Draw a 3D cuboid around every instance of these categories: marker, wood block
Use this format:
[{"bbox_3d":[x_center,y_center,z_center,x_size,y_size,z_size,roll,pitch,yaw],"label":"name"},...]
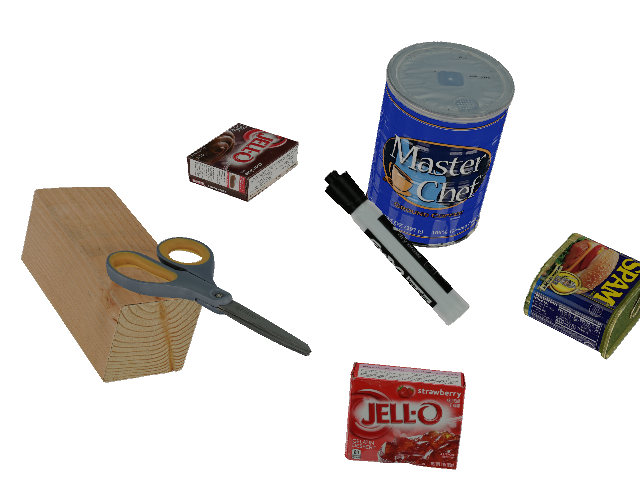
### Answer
[{"bbox_3d":[0.046,0.003,0.671,0.020,0.121,0.020,-42,-4,-4],"label":"marker"},{"bbox_3d":[-0.213,0.037,1.065,0.090,0.091,0.206,-4,35,-39],"label":"wood block"}]

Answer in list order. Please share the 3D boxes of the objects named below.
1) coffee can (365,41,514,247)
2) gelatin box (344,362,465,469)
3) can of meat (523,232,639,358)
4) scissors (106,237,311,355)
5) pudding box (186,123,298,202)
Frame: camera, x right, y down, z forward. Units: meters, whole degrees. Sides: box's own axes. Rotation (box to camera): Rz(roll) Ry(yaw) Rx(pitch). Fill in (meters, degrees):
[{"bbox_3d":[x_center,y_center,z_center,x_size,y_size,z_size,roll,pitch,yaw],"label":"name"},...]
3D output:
[{"bbox_3d":[0.096,-0.079,0.892,0.102,0.140,0.103,4,44,-4],"label":"coffee can"},{"bbox_3d":[0.066,0.138,0.835,0.089,0.073,0.030,5,19,4],"label":"gelatin box"},{"bbox_3d":[0.244,0.046,0.961,0.084,0.057,0.101,27,47,27],"label":"can of meat"},{"bbox_3d":[-0.076,0.038,0.847,0.202,0.016,0.096,17,30,22],"label":"scissors"},{"bbox_3d":[-0.093,-0.096,1.287,0.090,0.039,0.113,19,38,25],"label":"pudding box"}]
